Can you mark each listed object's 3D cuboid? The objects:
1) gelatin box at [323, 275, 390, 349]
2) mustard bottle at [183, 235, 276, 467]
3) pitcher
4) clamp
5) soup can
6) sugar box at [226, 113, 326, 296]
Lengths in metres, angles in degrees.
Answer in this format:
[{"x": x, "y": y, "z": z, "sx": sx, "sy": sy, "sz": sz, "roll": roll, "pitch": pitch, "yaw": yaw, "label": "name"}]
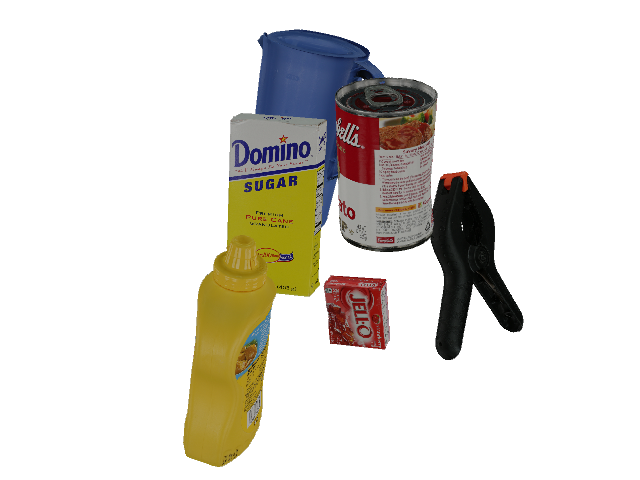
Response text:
[{"x": 0.046, "y": 0.089, "z": 1.322, "sx": 0.073, "sy": 0.089, "sz": 0.030, "roll": 4, "pitch": 29, "yaw": 19, "label": "gelatin box"}, {"x": -0.070, "y": 0.080, "z": 0.845, "sx": 0.058, "sy": 0.192, "sz": 0.096, "roll": 17, "pitch": 33, "yaw": 12, "label": "mustard bottle"}, {"x": -0.016, "y": -0.134, "z": 1.339, "sx": 0.144, "sy": 0.243, "sz": 0.149, "roll": 4, "pitch": 23, "yaw": -16, "label": "pitcher"}, {"x": 0.132, "y": 0.025, "z": 0.992, "sx": 0.039, "sy": 0.171, "sz": 0.120, "roll": -11, "pitch": 11, "yaw": 40, "label": "clamp"}, {"x": 0.045, "y": -0.052, "z": 0.727, "sx": 0.068, "sy": 0.102, "sz": 0.068, "roll": -2, "pitch": 28, "yaw": 1, "label": "soup can"}, {"x": -0.045, "y": -0.036, "z": 1.076, "sx": 0.093, "sy": 0.176, "sz": 0.048, "roll": 5, "pitch": 16, "yaw": 12, "label": "sugar box"}]
